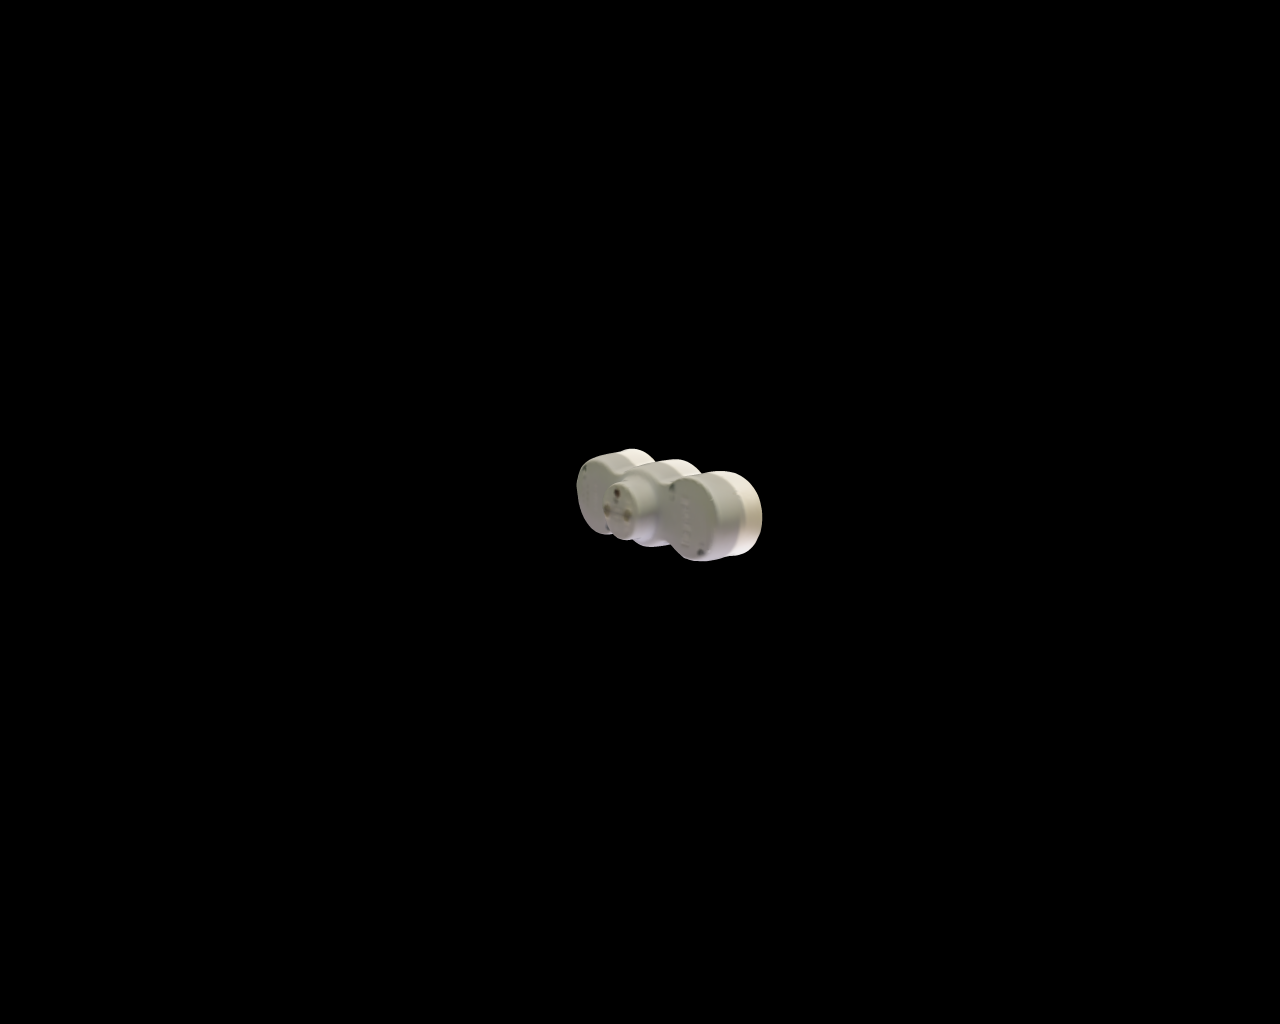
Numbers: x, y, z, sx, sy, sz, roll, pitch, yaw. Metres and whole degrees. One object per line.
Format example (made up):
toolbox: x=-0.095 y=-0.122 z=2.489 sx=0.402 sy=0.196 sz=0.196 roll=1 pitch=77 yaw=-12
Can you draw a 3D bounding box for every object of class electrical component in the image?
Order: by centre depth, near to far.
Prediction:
electrical component: x=0.001 y=-0.003 z=0.650 sx=0.074 sy=0.052 sz=0.138 roll=-11 pitch=17 yaw=-38
